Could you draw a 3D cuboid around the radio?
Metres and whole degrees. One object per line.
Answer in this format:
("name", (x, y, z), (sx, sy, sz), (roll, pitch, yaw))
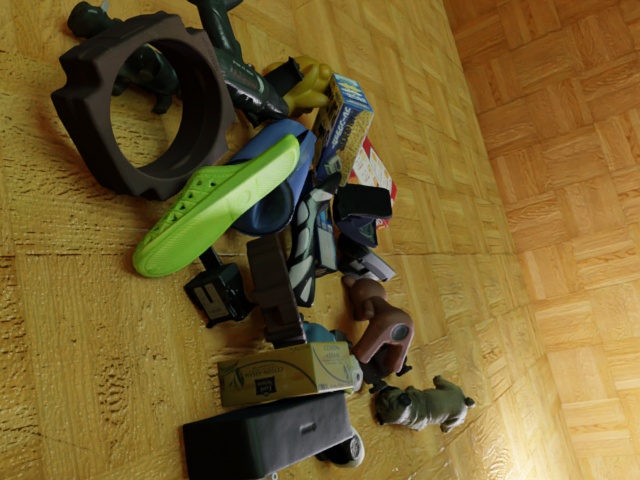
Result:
("radio", (-0.067, 0.262, 0.733), (0.229, 0.131, 0.073), (11, 65, -57))

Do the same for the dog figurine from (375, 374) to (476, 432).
("dog figurine", (0.222, 0.347, 1.128), (0.190, 0.172, 0.121), (29, 39, -58))

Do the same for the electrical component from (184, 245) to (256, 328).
("electrical component", (-0.150, 0.061, 0.765), (0.119, 0.075, 0.048), (67, 30, -16))

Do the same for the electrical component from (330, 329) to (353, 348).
("electrical component", (0.034, 0.208, 1.036), (0.094, 0.021, 0.063), (35, 47, -46))

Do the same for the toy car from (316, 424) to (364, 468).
("toy car", (0.006, 0.297, 0.890), (0.201, 0.074, 0.056), (62, 34, -16))

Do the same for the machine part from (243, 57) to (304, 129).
("machine part", (-0.090, -0.272, 0.980), (0.084, 0.139, 0.039), (50, 12, -6))

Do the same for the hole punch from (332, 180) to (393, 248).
("hole punch", (0.080, -0.053, 1.098), (0.142, 0.116, 0.092), (-84, -173, -50))

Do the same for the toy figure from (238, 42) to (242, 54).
("toy figure", (-0.169, -0.285, 0.945), (0.064, 0.058, 0.154), (30, 54, -42))

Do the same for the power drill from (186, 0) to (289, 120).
("power drill", (-0.142, -0.309, 0.881), (0.232, 0.086, 0.207), (-2, 81, -60))

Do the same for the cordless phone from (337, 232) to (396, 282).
("cordless phone", (0.097, -0.003, 1.201), (0.146, 0.089, 0.184), (37, 40, -43))

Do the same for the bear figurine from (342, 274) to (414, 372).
("bear figurine", (0.105, 0.158, 1.097), (0.120, 0.196, 0.132), (23, 98, -30))

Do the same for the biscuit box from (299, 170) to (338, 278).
("biscuit box", (-0.016, -0.031, 1.046), (0.059, 0.063, 0.202), (23, 55, -52))

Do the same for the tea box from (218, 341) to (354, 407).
("tea box", (-0.050, 0.190, 0.763), (0.098, 0.170, 0.068), (17, 61, -56))

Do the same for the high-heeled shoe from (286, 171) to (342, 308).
("high-heeled shoe", (-0.002, -0.003, 0.964), (0.145, 0.086, 0.249), (45, 72, -5))

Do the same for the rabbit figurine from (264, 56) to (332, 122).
("rabbit figurine", (-0.054, -0.285, 1.066), (0.173, 0.163, 0.121), (-44, 125, -38))

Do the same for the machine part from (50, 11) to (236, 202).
("machine part", (-0.216, -0.168, 0.687), (0.201, 0.087, 0.201), (-48, 137, -33))

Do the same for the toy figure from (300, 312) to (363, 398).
("toy figure", (0.002, 0.204, 0.931), (0.180, 0.089, 0.082), (45, 52, -24))

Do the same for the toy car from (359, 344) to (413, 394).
("toy car", (0.127, 0.261, 1.128), (0.202, 0.053, 0.089), (-8, 65, -58))

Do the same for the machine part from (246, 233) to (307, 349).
("machine part", (-0.067, 0.080, 0.813), (0.179, 0.056, 0.179), (166, -92, -87))

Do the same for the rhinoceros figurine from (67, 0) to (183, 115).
("rhinoceros figurine", (-0.261, -0.260, 0.762), (0.190, 0.073, 0.112), (26, 54, -51))
